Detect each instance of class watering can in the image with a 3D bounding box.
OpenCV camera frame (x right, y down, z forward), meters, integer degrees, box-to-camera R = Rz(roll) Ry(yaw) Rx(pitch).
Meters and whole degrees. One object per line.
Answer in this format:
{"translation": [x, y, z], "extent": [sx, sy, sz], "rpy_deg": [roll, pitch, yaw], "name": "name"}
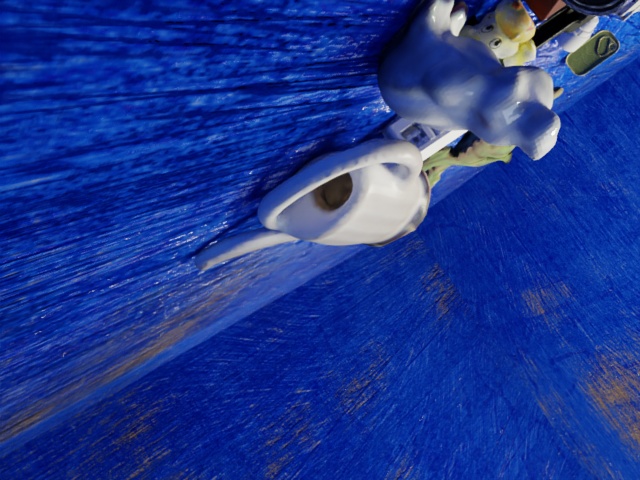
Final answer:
{"translation": [0.002, -0.035, 0.688], "extent": [0.343, 0.105, 0.224], "rpy_deg": [-29, 157, 37], "name": "watering can"}

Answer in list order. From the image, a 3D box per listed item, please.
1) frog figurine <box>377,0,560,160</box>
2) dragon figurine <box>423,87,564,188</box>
{"translation": [0.131, -0.126, 0.457], "extent": [0.122, 0.160, 0.137], "rpy_deg": [-34, 172, 12], "name": "frog figurine"}
{"translation": [0.311, -0.197, 1.103], "extent": [0.244, 0.123, 0.405], "rpy_deg": [-24, 170, -13], "name": "dragon figurine"}
